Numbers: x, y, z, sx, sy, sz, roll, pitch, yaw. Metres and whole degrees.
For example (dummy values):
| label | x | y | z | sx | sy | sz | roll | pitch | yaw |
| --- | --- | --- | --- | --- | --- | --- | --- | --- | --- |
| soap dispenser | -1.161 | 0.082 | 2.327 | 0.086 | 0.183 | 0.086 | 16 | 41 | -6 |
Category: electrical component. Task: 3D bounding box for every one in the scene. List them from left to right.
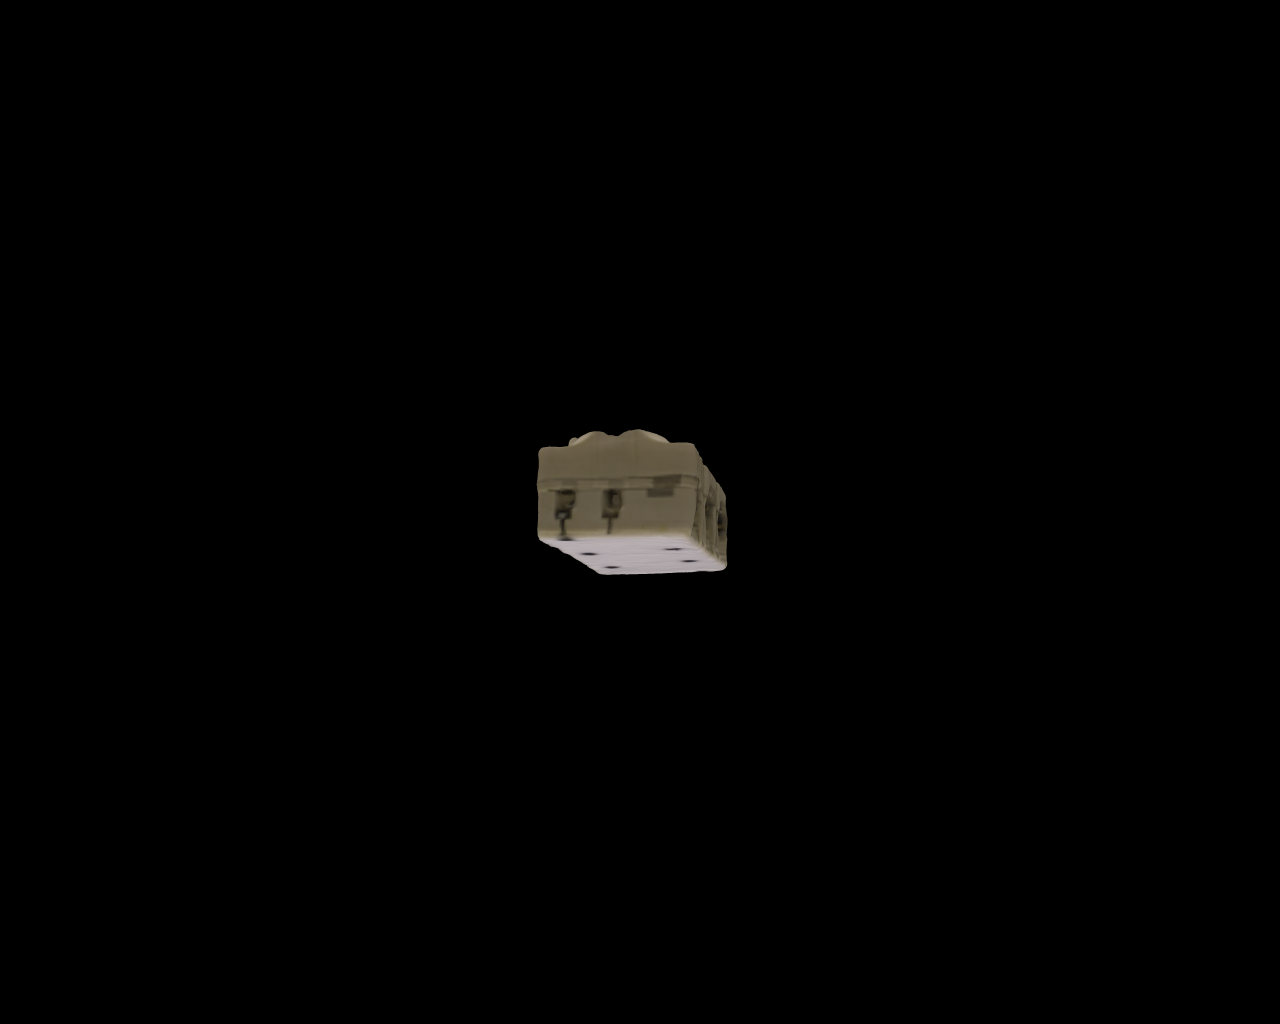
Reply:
| label | x | y | z | sx | sy | sz | roll | pitch | yaw |
| --- | --- | --- | --- | --- | --- | --- | --- | --- | --- |
| electrical component | 0.001 | -0.003 | 0.650 | 0.089 | 0.061 | 0.150 | -2 | -12 | 11 |
